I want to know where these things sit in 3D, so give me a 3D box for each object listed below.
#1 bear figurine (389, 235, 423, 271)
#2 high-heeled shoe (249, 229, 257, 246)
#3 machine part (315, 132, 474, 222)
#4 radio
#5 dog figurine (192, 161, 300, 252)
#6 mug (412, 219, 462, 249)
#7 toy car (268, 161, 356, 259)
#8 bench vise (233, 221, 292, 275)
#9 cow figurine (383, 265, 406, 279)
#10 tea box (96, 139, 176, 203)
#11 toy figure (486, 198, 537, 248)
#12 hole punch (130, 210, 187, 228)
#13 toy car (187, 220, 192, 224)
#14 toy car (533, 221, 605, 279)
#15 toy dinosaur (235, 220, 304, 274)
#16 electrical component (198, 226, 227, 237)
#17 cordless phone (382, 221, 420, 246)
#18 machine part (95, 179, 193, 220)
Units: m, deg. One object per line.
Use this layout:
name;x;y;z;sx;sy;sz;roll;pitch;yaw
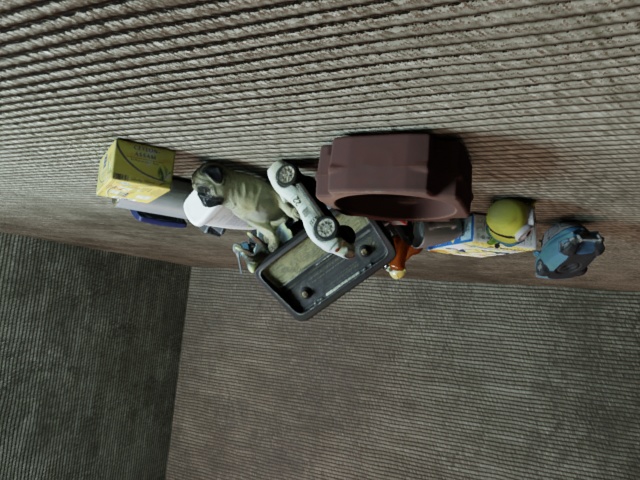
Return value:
bear figurine;0.197;0.017;1.337;0.120;0.132;0.195;20;174;27
high-heeled shoe;-0.082;0.045;1.289;0.086;0.248;0.145;5;-142;40
machine part;0.109;-0.085;0.767;0.202;0.087;0.201;4;172;24
radio;0.013;0.032;0.942;0.229;0.131;0.073;-36;-171;15
dog figurine;-0.134;-0.088;0.975;0.190;0.121;0.172;35;-176;-15
mug;0.254;-0.029;1.150;0.107;0.081;0.109;-5;167;-22
toy car;-0.012;-0.047;0.839;0.056;0.202;0.073;-41;153;12
bench vise;-0.122;0.012;1.446;0.240;0.129;0.223;-10;172;-25
cow figurine;0.167;0.033;1.429;0.167;0.068;0.098;40;168;7
tea box;-0.317;-0.112;0.914;0.098;0.068;0.170;9;171;-31
toy figure;0.360;-0.029;1.037;0.089;0.082;0.180;2;174;9
hole punch;-0.347;-0.075;1.156;0.142;0.092;0.116;6;177;-35
toy car;-0.219;-0.065;1.254;0.202;0.053;0.089;0;-174;31
toy car;0.519;0.013;1.140;0.109;0.103;0.161;-2;147;-7
toy dinosaur;0.003;-0.008;1.142;0.405;0.192;0.131;-34;169;-30
electrical component;-0.226;-0.048;1.167;0.119;0.074;0.047;29;-173;37
cordless phone;0.106;-0.058;1.071;0.184;0.088;0.146;14;175;15
machine part;-0.317;-0.088;1.062;0.243;0.079;0.079;9;172;-33
